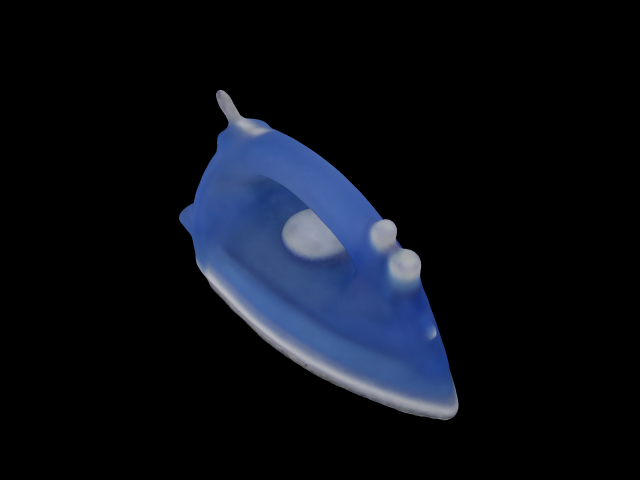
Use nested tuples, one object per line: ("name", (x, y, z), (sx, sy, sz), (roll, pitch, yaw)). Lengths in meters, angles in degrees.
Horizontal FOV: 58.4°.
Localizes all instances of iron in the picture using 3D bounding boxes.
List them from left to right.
("iron", (0.004, 0.001, 0.400), (0.119, 0.141, 0.257), (-33, 54, -29))
